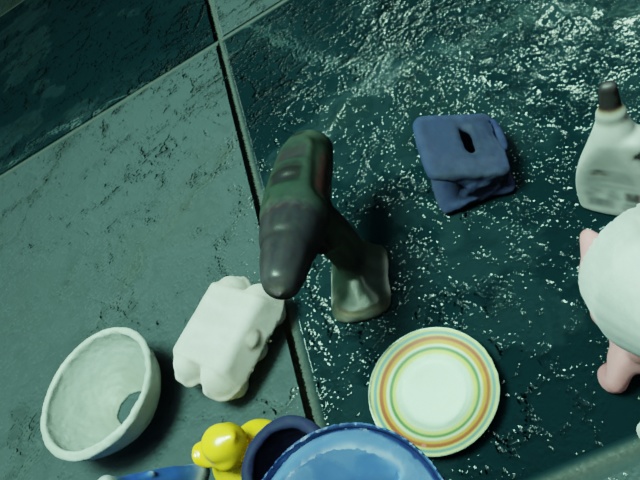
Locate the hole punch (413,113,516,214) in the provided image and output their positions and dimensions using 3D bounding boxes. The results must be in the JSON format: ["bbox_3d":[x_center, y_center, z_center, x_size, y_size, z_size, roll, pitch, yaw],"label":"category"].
[{"bbox_3d":[0.169,-0.104,0.676,0.101,0.091,0.108,-20,49,17],"label":"hole punch"}]

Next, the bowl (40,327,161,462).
[{"bbox_3d":[-0.258,0.199,0.716,0.167,0.075,0.167,-16,51,20],"label":"bowl"}]

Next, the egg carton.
[{"bbox_3d":[-0.107,0.116,0.691,0.107,0.070,0.150,11,64,36],"label":"egg carton"}]

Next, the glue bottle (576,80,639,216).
[{"bbox_3d":[0.279,-0.084,0.540,0.077,0.174,0.037,18,68,38],"label":"glue bottle"}]

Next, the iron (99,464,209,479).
[{"bbox_3d":[-0.246,0.310,0.581,0.258,0.142,0.118,-46,47,-7],"label":"iron"}]

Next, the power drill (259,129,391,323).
[{"bbox_3d":[0.006,0.002,0.613,0.075,0.209,0.229,-17,51,20],"label":"power drill"}]

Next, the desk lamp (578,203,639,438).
[{"bbox_3d":[0.271,0.099,0.383,0.117,0.214,0.203,-22,49,15],"label":"desk lamp"}]

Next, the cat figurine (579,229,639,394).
[{"bbox_3d":[0.261,0.054,0.488,0.067,0.118,0.128,-11,53,23],"label":"cat figurine"}]

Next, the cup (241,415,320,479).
[{"bbox_3d":[-0.016,0.235,0.533,0.091,0.095,0.118,-6,55,27],"label":"cup"}]

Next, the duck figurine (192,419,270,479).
[{"bbox_3d":[-0.082,0.216,0.592,0.104,0.086,0.077,-20,50,17],"label":"duck figurine"}]
